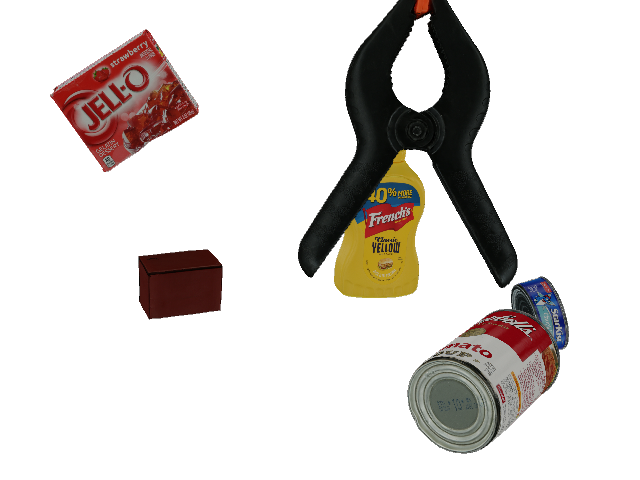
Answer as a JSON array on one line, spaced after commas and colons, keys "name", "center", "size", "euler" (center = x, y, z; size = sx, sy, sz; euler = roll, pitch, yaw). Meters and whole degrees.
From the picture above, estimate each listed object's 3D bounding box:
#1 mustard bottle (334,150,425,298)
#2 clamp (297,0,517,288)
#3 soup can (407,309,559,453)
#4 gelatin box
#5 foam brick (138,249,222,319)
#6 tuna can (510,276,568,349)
[{"name": "mustard bottle", "center": [0.070, -0.032, 1.211], "size": [0.096, 0.192, 0.058], "euler": [0, 17, -14]}, {"name": "clamp", "center": [0.042, -0.054, 0.587], "size": [0.120, 0.171, 0.039], "euler": [-6, 1, -5]}, {"name": "soup can", "center": [0.111, 0.094, 0.723], "size": [0.069, 0.068, 0.102], "euler": [0, 15, 35]}, {"name": "gelatin box", "center": [-0.149, -0.107, 0.819], "size": [0.089, 0.073, 0.030], "euler": [-31, 19, 5]}, {"name": "foam brick", "center": [-0.145, 0.044, 1.102], "size": [0.078, 0.051, 0.053], "euler": [-6, 20, -19]}, {"name": "tuna can", "center": [0.247, 0.086, 1.208], "size": [0.033, 0.086, 0.086], "euler": [-15, 2, -8]}]
